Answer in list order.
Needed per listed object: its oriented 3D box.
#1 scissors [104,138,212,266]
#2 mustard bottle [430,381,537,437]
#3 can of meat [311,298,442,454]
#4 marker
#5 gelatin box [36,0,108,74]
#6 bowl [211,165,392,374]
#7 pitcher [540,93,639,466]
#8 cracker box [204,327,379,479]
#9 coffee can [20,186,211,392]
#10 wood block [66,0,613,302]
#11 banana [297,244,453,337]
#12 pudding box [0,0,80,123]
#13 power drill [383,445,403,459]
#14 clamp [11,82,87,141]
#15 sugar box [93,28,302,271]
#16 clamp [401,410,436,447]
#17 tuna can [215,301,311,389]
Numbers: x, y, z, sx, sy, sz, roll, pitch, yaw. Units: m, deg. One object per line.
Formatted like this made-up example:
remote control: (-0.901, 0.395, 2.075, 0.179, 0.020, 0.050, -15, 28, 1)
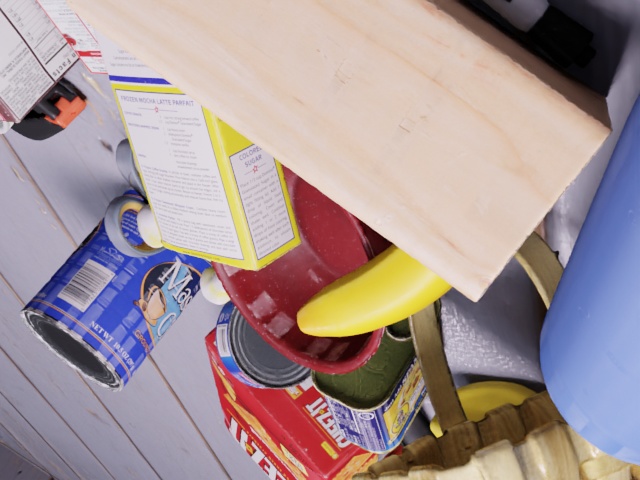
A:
scissors: (-0.106, 0.010, 0.824, 0.016, 0.096, 0.201, -5, 133, 30)
mustard bottle: (0.170, 0.184, 0.792, 0.096, 0.058, 0.191, -9, 130, 48)
can of meat: (0.045, 0.087, 0.738, 0.057, 0.102, 0.084, 23, 155, 25)
marker: (0.066, -0.113, 0.446, 0.121, 0.020, 0.020, 38, 156, -3)
gelatin box: (-0.134, -0.142, 0.655, 0.073, 0.030, 0.089, 10, 144, 43)
bowl: (-0.004, 0.001, 0.668, 0.162, 0.055, 0.162, 29, 135, 33)
pitcher: (0.165, 0.020, 0.411, 0.145, 0.149, 0.243, 18, 156, 8)
cracker box: (-0.025, 0.168, 0.967, 0.164, 0.072, 0.214, 45, 160, 22)
coffee can: (-0.161, 0.038, 0.878, 0.103, 0.140, 0.103, 30, 155, 15)
wood block: (0.011, -0.079, 0.455, 0.206, 0.090, 0.090, 36, -161, 2)
banana: (0.054, -0.009, 0.550, 0.070, 0.037, 0.198, 36, 124, 11)
pudding box: (-0.202, -0.143, 0.669, 0.039, 0.090, 0.113, 10, 144, 43)
power drill: (0.154, 0.251, 0.936, 0.184, 0.057, 0.188, 42, 155, -11)
clamp: (-0.266, -0.122, 0.861, 0.210, 0.036, 0.164, 25, 154, 25)
sugar box: (-0.073, -0.074, 0.607, 0.094, 0.048, 0.176, 12, 122, 44)
clamp: (0.056, 0.128, 0.852, 0.171, 0.039, 0.120, 55, 169, -4)
tuna can: (-0.039, 0.075, 0.848, 0.086, 0.086, 0.034, 44, 157, -15)
